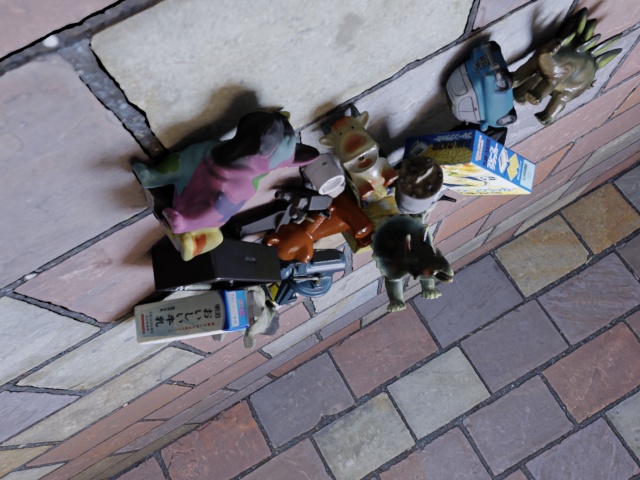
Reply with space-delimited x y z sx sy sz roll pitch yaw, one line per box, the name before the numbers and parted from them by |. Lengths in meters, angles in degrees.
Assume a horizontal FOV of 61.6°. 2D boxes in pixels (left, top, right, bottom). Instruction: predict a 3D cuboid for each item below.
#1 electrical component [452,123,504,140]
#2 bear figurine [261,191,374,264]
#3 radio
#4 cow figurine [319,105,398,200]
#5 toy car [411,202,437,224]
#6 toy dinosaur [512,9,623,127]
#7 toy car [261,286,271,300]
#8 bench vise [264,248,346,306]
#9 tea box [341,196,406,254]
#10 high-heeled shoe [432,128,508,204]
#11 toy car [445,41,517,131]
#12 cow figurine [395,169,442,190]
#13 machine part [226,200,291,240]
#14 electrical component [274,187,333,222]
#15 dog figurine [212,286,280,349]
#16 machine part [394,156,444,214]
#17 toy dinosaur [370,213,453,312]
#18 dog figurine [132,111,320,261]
electrical component | 0.328 -0.211 1.161 0.134 0.058 0.115 -23 163 -24
bear figurine | -0.005 -0.006 1.050 0.196 0.132 0.120 -36 161 -4
radio | -0.173 0.047 0.927 0.131 0.073 0.229 -12 169 21
cow figurine | 0.064 -0.135 0.854 0.085 0.127 0.195 -33 177 7
toy car | 0.244 -0.049 1.365 0.202 0.056 0.073 -54 173 -41
toy dinosaur | 0.481 -0.322 1.043 0.198 0.105 0.471 -42 165 21
toy car | -0.199 0.158 1.289 0.089 0.053 0.202 -48 161 29
bench vise | -0.061 0.091 1.239 0.223 0.129 0.240 -17 154 -32
tea box | 0.126 -0.036 1.231 0.169 0.098 0.068 -12 154 -43
high-heeled shoe | 0.317 -0.181 1.253 0.145 0.086 0.248 17 118 -28
toy car | 0.262 -0.244 0.888 0.103 0.109 0.161 -19 158 16
cow figurine | 0.200 -0.128 1.163 0.098 0.068 0.167 -30 163 16
machine part | -0.101 -0.034 0.956 0.139 0.039 0.084 -20 164 -37
electrical component | -0.022 -0.062 0.928 0.102 0.078 0.045 -12 117 -58
dog figurine | -0.148 0.142 1.201 0.190 0.121 0.172 -23 131 -71
machine part | 0.174 -0.094 0.964 0.079 0.079 0.243 -32 173 1
toy dinosaur | 0.176 0.012 1.097 0.131 0.192 0.405 -11 -163 8
dog figurine | -0.112 -0.081 0.699 0.219 0.108 0.191 -29 162 -15
